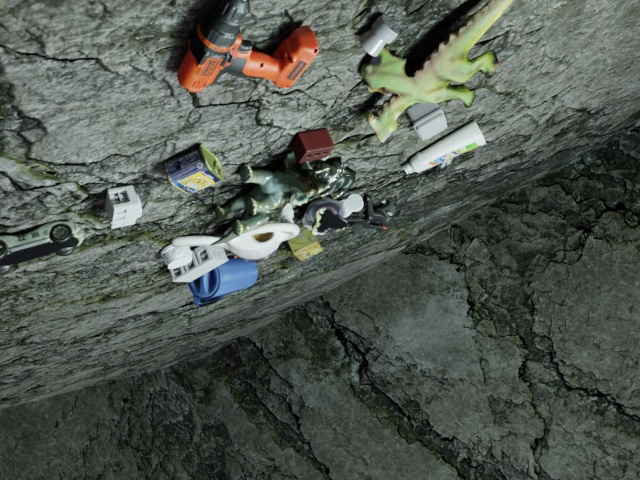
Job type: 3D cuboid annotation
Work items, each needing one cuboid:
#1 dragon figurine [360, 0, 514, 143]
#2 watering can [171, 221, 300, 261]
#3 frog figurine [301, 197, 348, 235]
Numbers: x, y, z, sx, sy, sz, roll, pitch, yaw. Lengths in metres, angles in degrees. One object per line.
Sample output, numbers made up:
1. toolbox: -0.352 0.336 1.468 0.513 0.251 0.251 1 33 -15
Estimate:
1. dragon figurine: 0.199 -0.336 0.995 0.244 0.124 0.401 -11 153 -20
2. watering can: -0.232 -0.002 1.472 0.348 0.105 0.221 -7 167 -7
3. frog figurine: 0.005 -0.082 1.627 0.138 0.121 0.161 -32 -158 -5
